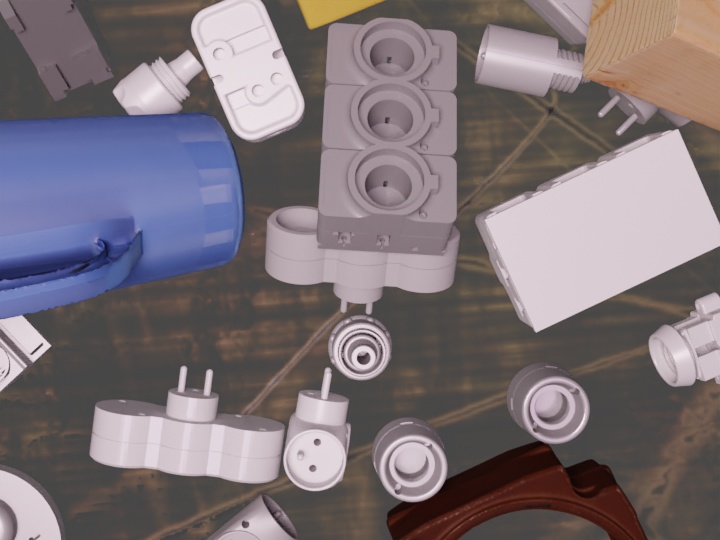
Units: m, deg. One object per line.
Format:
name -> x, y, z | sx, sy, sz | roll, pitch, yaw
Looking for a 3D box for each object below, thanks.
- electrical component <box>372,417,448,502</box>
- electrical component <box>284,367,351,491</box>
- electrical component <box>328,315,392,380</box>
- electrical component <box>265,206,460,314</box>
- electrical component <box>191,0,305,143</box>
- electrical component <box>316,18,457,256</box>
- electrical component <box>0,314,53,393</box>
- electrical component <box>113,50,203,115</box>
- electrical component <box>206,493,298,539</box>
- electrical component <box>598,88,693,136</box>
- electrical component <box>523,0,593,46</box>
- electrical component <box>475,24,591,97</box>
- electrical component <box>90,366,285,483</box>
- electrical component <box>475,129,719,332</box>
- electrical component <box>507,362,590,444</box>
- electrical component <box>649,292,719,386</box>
electrical component -> 0.038, 0.141, 0.796 | 0.055, 0.047, 0.055 | 0, 94, -2
electrical component -> -0.029, 0.110, 0.776 | 0.044, 0.077, 0.079 | 10, 94, -3
electrical component -> 0.001, 0.059, 0.781 | 0.048, 0.062, 0.048 | 0, 94, -3
electrical component -> 0.000, 0.000, 0.783 | 0.138, 0.052, 0.073 | 4, 118, -3
electrical component -> -0.078, -0.141, 0.765 | 0.054, 0.059, 0.095 | -23, 95, -1
electrical component -> 0.019, -0.092, 0.740 | 0.089, 0.061, 0.150 | 3, 67, -3
electrical component -> -0.288, 0.034, 0.767 | 0.079, 0.063, 0.121 | -43, 95, 1
electrical component -> -0.141, -0.131, 0.771 | 0.062, 0.043, 0.043 | -40, 95, -1
electrical component -> -0.077, 0.220, 0.798 | 0.077, 0.044, 0.079 | -40, 95, 1
electrical component -> 0.209, -0.134, 0.785 | 0.077, 0.043, 0.079 | 45, 92, -4
electrical component -> 0.155, -0.206, 0.772 | 0.096, 0.061, 0.061 | 40, 92, -12
electrical component -> 0.128, -0.149, 0.781 | 0.081, 0.043, 0.043 | 11, 94, -3
electrical component -> -0.123, 0.107, 0.784 | 0.138, 0.052, 0.073 | 8, 94, -3
electrical component -> 0.171, -0.029, 0.782 | 0.150, 0.061, 0.089 | -25, 95, 0
electrical component -> 0.140, 0.099, 0.797 | 0.055, 0.047, 0.055 | 0, 94, -2
electrical component -> 0.250, 0.058, 0.800 | 0.055, 0.048, 0.066 | -21, 95, -8
